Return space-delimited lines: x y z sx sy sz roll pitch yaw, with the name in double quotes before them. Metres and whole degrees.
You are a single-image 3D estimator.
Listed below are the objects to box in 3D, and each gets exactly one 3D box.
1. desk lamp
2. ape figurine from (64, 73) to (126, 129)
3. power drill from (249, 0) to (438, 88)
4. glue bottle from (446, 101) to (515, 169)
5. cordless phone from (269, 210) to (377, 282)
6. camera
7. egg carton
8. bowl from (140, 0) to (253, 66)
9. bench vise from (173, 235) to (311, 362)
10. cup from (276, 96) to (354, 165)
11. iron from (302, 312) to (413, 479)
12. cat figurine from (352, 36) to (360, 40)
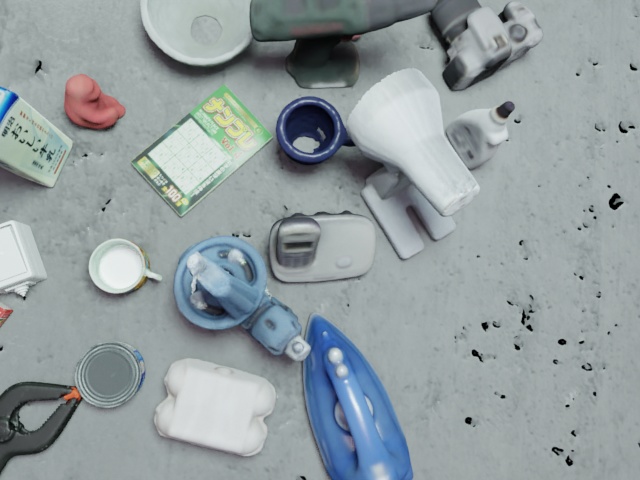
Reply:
"desk lamp" 0.122 -0.094 0.751 0.118 0.213 0.203 -31 87 -8
"ape figurine" -0.317 -0.194 0.781 0.076 0.092 0.078 -18 85 -7
"power drill" 0.022 -0.278 0.766 0.229 0.208 0.076 -4 83 -6
"glue bottle" 0.228 -0.154 0.790 0.037 0.173 0.078 -28 86 -8
"cordless phone" 0.007 0.003 0.743 0.147 0.185 0.094 -7 84 -6
"camera" 0.236 -0.317 0.847 0.143 0.100 0.137 -30 87 -8
"egg carton" -0.137 0.221 0.761 0.150 0.069 0.107 14 82 -4
"bowl" -0.165 -0.319 0.820 0.167 0.074 0.167 1 83 -5
"bench vise" -0.091 0.065 0.708 0.207 0.219 0.121 23 82 -2
"cup" -0.003 -0.141 0.805 0.118 0.095 0.092 9 82 -4
"iron" 0.040 0.216 0.742 0.119 0.141 0.258 -21 86 -7
"cat figurine" 0.042 -0.373 0.825 0.067 0.117 0.128 -38 88 -8
